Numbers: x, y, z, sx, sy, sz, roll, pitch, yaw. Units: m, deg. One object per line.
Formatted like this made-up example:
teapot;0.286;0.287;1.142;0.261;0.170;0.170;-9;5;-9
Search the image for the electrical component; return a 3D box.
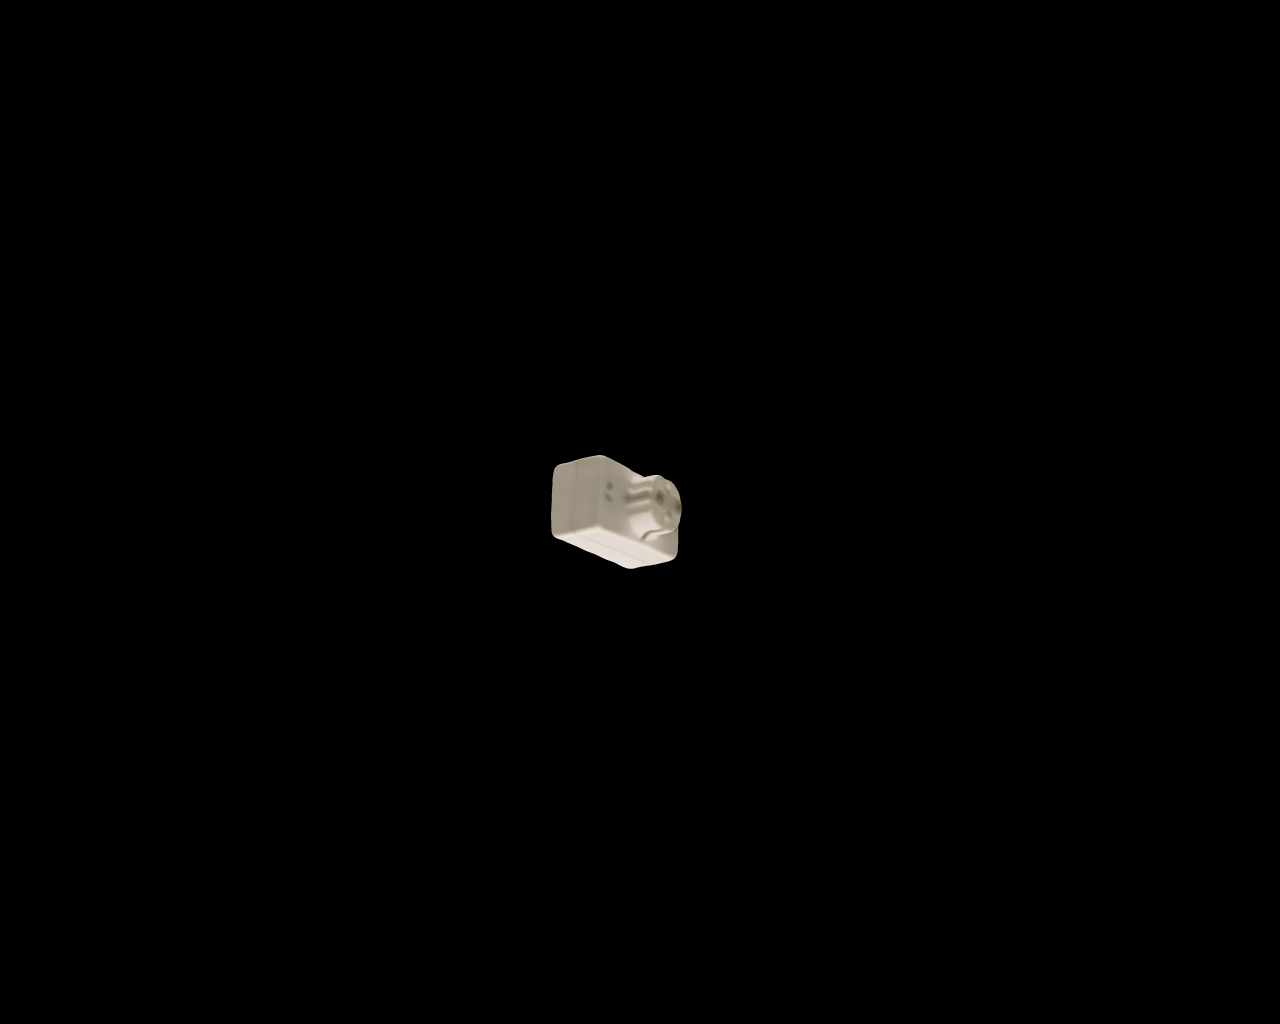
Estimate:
electrical component;0.001;-0.003;0.650;0.075;0.047;0.083;-14;-24;33
